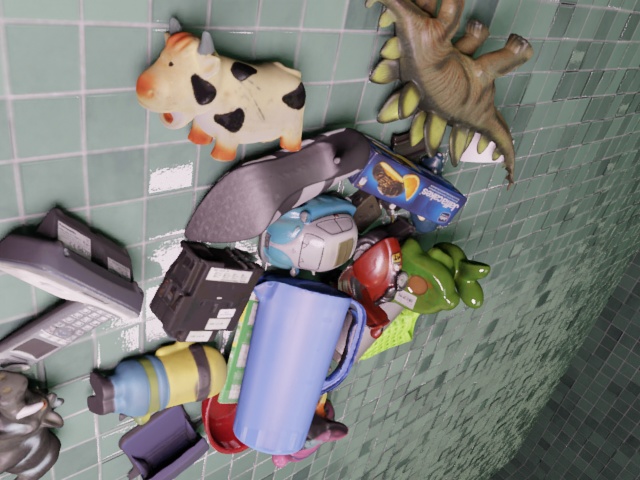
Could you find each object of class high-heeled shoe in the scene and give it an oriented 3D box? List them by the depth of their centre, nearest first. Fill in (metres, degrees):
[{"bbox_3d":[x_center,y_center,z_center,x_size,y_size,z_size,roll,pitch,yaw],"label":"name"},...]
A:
[{"bbox_3d":[-0.052,-0.073,0.690,0.249,0.145,0.086,-22,101,13],"label":"high-heeled shoe"}]

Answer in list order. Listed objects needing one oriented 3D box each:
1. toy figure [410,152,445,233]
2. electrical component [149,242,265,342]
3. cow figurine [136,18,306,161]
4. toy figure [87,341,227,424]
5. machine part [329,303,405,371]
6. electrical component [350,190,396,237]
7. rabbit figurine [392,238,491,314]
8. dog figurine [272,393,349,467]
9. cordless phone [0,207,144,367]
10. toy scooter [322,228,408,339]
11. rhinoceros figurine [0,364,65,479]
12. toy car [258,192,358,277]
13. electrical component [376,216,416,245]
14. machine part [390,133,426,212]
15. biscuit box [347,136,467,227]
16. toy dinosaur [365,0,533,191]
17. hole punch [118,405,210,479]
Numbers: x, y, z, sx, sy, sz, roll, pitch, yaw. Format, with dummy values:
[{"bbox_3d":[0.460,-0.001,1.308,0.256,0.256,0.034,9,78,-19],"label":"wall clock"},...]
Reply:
[{"bbox_3d":[0.186,-0.083,0.930,0.058,0.064,0.154,-4,127,1],"label":"toy figure"},{"bbox_3d":[-0.154,0.074,0.710,0.115,0.058,0.134,15,110,-49],"label":"electrical component"},{"bbox_3d":[-0.095,-0.152,0.556,0.195,0.086,0.127,-14,128,-43],"label":"cow figurine"},{"bbox_3d":[-0.212,0.192,0.724,0.180,0.089,0.082,-7,133,-46],"label":"toy figure"},{"bbox_3d":[0.091,0.149,1.014,0.243,0.079,0.079,-48,143,-4],"label":"machine part"},{"bbox_3d":[0.078,-0.042,0.862,0.102,0.045,0.078,-39,143,-15],"label":"electrical component"},{"bbox_3d":[0.216,0.050,0.943,0.170,0.159,0.121,-33,134,-49],"label":"rabbit figurine"},{"bbox_3d":[-0.012,0.315,0.946,0.191,0.108,0.219,-16,162,-41],"label":"dog figurine"},{"bbox_3d":[-0.294,0.066,0.552,0.184,0.089,0.146,-33,144,8],"label":"cordless phone"},{"bbox_3d":[0.081,0.077,0.848,0.075,0.135,0.184,-12,153,-40],"label":"toy scooter"},{"bbox_3d":[-0.343,0.217,0.605,0.112,0.073,0.190,-20,141,-28],"label":"rhinoceros figurine"},{"bbox_3d":[-0.002,-0.002,0.767,0.161,0.103,0.109,-12,130,-37],"label":"toy car"},{"bbox_3d":[0.111,0.016,0.944,0.119,0.048,0.074,-30,139,-25],"label":"electrical component"},{"bbox_3d":[0.137,-0.114,0.870,0.084,0.039,0.138,-27,136,-33],"label":"machine part"},{"bbox_3d":[0.130,-0.085,0.814,0.202,0.059,0.062,19,117,-34],"label":"biscuit box"},{"bbox_3d":[0.189,-0.213,0.755,0.471,0.105,0.198,25,105,-37],"label":"toy dinosaur"},{"bbox_3d":[-0.230,0.330,0.828,0.142,0.092,0.115,-36,145,-24],"label":"hole punch"}]
